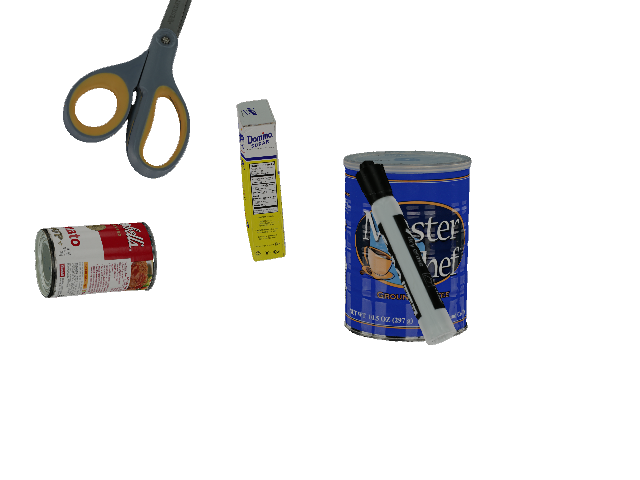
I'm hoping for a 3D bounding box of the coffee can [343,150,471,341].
[{"bbox_3d":[0.070,0.001,0.871,0.103,0.140,0.103,0,11,0],"label":"coffee can"}]

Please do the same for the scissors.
[{"bbox_3d":[-0.131,-0.137,0.762,0.096,0.202,0.016,7,-26,-19],"label":"scissors"}]

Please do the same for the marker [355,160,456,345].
[{"bbox_3d":[0.049,0.005,0.641,0.020,0.121,0.020,-19,-20,-8],"label":"marker"}]

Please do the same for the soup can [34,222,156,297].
[{"bbox_3d":[-0.217,0.019,1.029,0.102,0.068,0.069,-4,2,-28],"label":"soup can"}]

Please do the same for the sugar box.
[{"bbox_3d":[-0.073,-0.073,1.297,0.048,0.176,0.093,-9,25,-6],"label":"sugar box"}]
